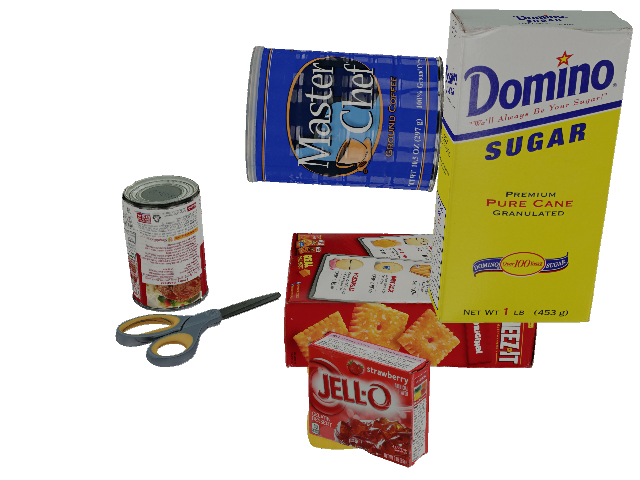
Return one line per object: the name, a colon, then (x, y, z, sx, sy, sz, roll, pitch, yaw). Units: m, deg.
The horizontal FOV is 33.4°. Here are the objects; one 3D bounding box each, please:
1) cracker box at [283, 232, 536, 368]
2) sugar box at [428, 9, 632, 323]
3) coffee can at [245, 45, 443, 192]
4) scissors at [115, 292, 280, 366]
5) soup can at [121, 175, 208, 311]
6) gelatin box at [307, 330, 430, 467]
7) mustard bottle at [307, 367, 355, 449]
cracker box: (0.076, 0.053, 0.973, 0.213, 0.072, 0.164, 1, 22, 0)
sugar box: (0.115, -0.039, 0.603, 0.093, 0.176, 0.048, -1, 27, -4)
coffee can: (0.017, -0.091, 0.807, 0.140, 0.103, 0.103, 3, 0, 1)
scissors: (-0.117, 0.094, 1.145, 0.201, 0.016, 0.096, -8, 31, -25)
soup can: (-0.136, 0.002, 0.935, 0.068, 0.102, 0.068, -1, 25, 1)
gelatin box: (0.033, 0.111, 0.753, 0.089, 0.073, 0.030, 13, 23, 33)
mustard bottle: (0.031, 0.176, 1.397, 0.096, 0.192, 0.058, -1, 16, -4)
